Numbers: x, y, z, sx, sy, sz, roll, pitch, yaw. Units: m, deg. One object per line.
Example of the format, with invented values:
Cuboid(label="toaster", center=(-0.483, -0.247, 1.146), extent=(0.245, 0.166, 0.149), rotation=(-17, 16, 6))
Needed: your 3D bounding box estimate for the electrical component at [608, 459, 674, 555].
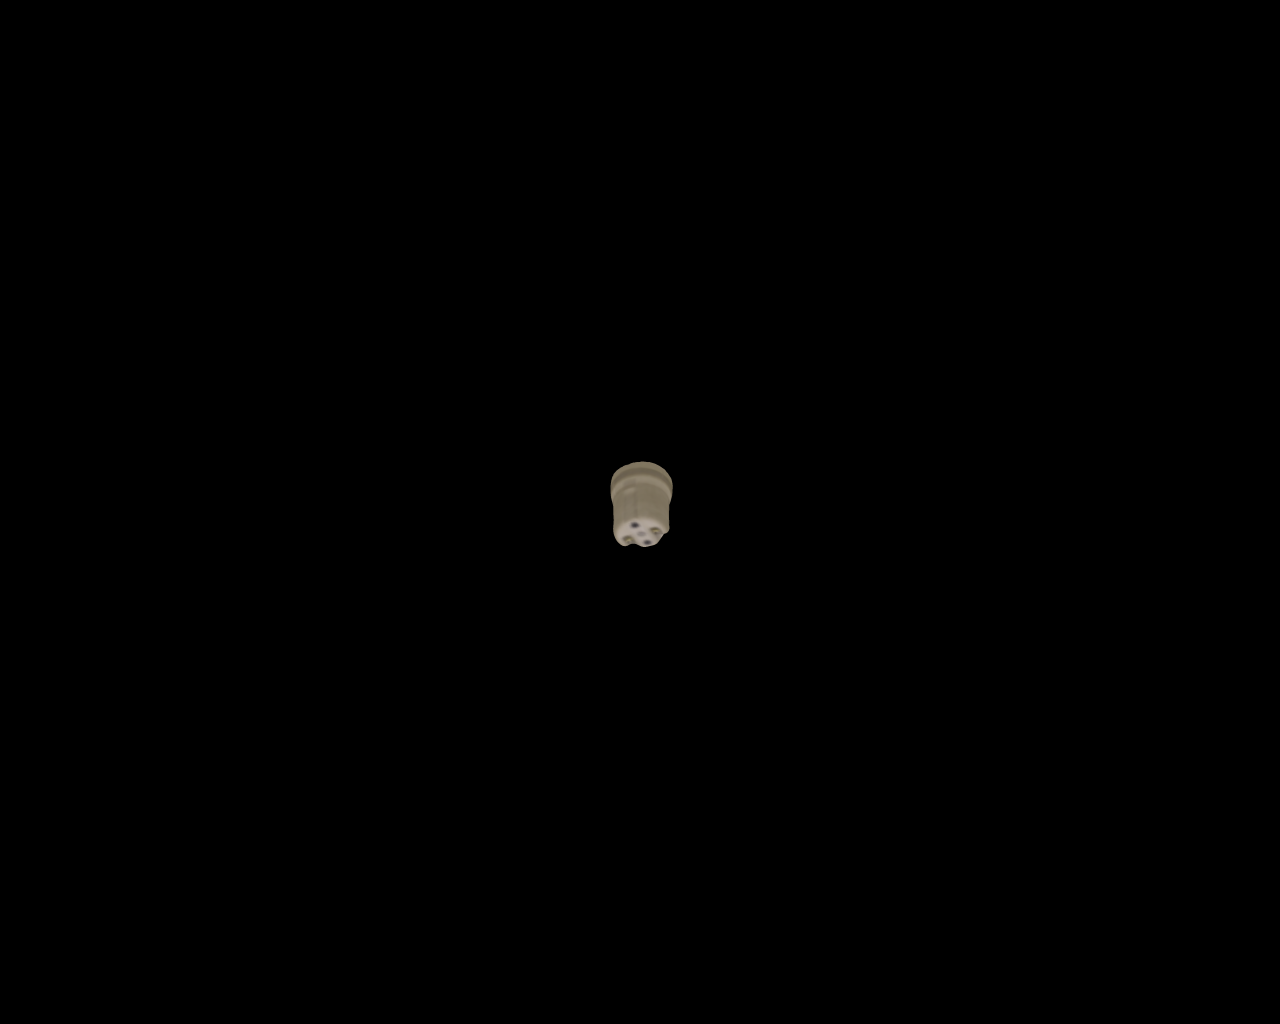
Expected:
Cuboid(label="electrical component", center=(0.001, -0.003, 0.650), extent=(0.040, 0.040, 0.046), rotation=(0, 45, 0))
